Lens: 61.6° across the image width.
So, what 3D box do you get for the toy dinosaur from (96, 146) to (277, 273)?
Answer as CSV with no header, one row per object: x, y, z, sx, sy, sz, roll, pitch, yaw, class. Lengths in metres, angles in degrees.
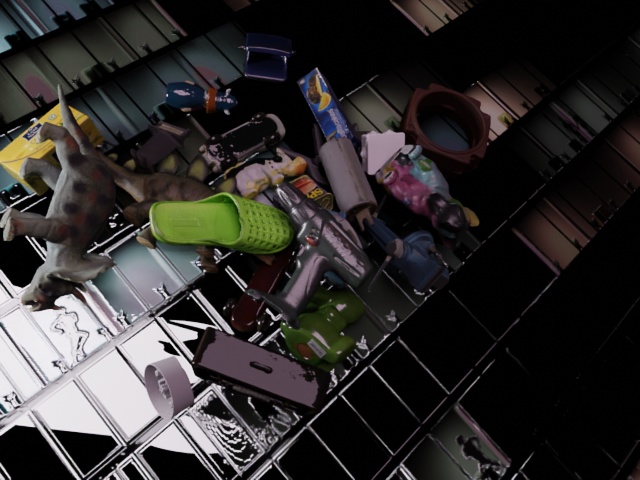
-0.288,-0.078,1.057,0.472,0.105,0.198,27,56,3,toy dinosaur

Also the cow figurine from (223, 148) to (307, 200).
-0.115,-0.143,1.139,0.167,0.068,0.098,-31,69,-19,cow figurine

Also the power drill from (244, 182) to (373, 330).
-0.039,0.036,0.943,0.232,0.086,0.207,38,72,3,power drill

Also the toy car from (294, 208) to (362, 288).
0.028,0.010,1.037,0.109,0.103,0.161,-33,87,-21,toy car

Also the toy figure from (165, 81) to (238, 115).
-0.261,-0.313,1.189,0.154,0.064,0.058,6,28,-15,toy figure

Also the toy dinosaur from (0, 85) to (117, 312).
-0.437,-0.071,0.958,0.192,0.131,0.404,25,69,-37,toy dinosaur

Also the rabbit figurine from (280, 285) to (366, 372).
0.010,0.154,1.026,0.159,0.121,0.170,38,45,13,rabbit figurine

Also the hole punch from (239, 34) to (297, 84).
-0.122,-0.445,1.266,0.142,0.092,0.116,3,62,-8,hole punch

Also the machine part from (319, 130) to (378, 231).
0.056,-0.125,1.115,0.079,0.079,0.243,-12,64,-17,machine part

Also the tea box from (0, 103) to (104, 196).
-0.521,-0.178,1.041,0.098,0.068,0.169,27,67,25,tea box

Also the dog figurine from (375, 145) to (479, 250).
0.227,-0.086,1.120,0.108,0.191,0.219,-44,101,4,dog figurine

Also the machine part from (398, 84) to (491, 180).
0.294,-0.260,1.275,0.201,0.087,0.201,20,65,-3,machine part

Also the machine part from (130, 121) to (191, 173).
-0.319,-0.189,1.060,0.084,0.039,0.139,22,46,3,machine part

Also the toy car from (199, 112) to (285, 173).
-0.167,-0.211,1.166,0.202,0.056,0.073,-33,83,-22,toy car

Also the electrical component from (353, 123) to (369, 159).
0.104,-0.231,1.254,0.063,0.021,0.094,-3,66,-14,electrical component

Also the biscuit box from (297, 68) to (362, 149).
0.021,-0.290,1.229,0.059,0.062,0.203,-31,72,15,biscuit box

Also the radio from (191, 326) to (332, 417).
-0.105,0.234,0.934,0.230,0.131,0.073,23,64,-2,radio

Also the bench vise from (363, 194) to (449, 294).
0.158,0.018,1.080,0.223,0.128,0.241,12,28,-46,bench vise

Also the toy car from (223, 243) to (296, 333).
-0.108,0.088,1.044,0.089,0.053,0.202,19,62,16,toy car
